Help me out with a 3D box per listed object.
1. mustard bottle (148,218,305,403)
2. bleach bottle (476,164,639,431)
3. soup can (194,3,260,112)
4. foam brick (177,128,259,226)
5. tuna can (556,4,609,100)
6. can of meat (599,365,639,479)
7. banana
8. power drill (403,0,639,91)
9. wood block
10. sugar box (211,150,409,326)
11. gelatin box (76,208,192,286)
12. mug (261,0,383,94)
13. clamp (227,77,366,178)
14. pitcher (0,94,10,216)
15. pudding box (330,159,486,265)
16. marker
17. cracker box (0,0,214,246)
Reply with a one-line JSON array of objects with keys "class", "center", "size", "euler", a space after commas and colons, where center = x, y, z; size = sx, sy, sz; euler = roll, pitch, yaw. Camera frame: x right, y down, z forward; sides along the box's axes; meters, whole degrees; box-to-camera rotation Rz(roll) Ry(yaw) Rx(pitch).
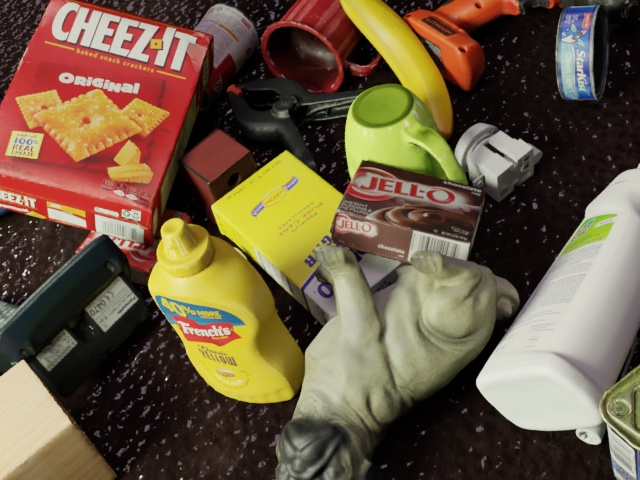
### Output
[{"class": "mustard bottle", "center": [-0.078, 0.051, 0.816], "size": [0.096, 0.191, 0.058], "euler": [12, 55, 28]}, {"class": "bleach bottle", "center": [0.215, 0.026, 0.803], "size": [0.250, 0.068, 0.103], "euler": [-53, 15, -27]}, {"class": "soup can", "center": [-0.117, -0.195, 1.132], "size": [0.069, 0.068, 0.102], "euler": [16, 57, 31]}, {"class": "foam brick", "center": [-0.088, -0.053, 0.990], "size": [0.053, 0.078, 0.051], "euler": [-41, 52, -17]}, {"class": "tuna can", "center": [0.239, -0.170, 0.969], "size": [0.034, 0.086, 0.086], "euler": [3, 51, 24]}, {"class": "can of meat", "center": [0.240, 0.120, 0.714], "size": [0.102, 0.084, 0.057], "euler": [-35, 48, -12]}, {"class": "banana", "center": [0.076, -0.175, 1.032], "size": [0.069, 0.037, 0.198], "euler": [-25, 73, -44]}, {"class": "power drill", "center": [0.192, -0.224, 1.056], "size": [0.187, 0.057, 0.185], "euler": [-34, 44, -15]}, {"class": "wood block", "center": [-0.275, 0.204, 0.823], "size": [0.206, 0.090, 0.091], "euler": [-39, 49, -15]}, {"class": "sugar box", "center": [-0.006, 0.001, 0.928], "size": [0.093, 0.048, 0.176], "euler": [-39, 51, -16]}, {"class": "gelatin box", "center": [-0.173, 0.001, 1.005], "size": [0.089, 0.030, 0.073], "euler": [14, 56, 29]}, {"class": "mug", "center": [0.010, -0.202, 1.084], "size": [0.117, 0.093, 0.081], "euler": [22, 54, 16]}, {"class": "clamp", "center": [-0.031, -0.114, 1.051], "size": [0.172, 0.039, 0.120], "euler": [12, 49, 33]}, {"class": "pitcher", "center": [-0.411, -0.060, 1.078], "size": [0.243, 0.145, 0.149], "euler": [-28, 29, -2]}, {"class": "pudding box", "center": [0.074, -0.020, 0.879], "size": [0.113, 0.039, 0.090], "euler": [16, 36, 8]}, {"class": "marker", "center": [0.218, 0.096, 0.788], "size": [0.020, 0.020, 0.121], "euler": [13, 55, 29]}, {"class": "cracker box", "center": [-0.204, -0.116, 0.996], "size": [0.164, 0.072, 0.213], "euler": [15, 60, -1]}]
